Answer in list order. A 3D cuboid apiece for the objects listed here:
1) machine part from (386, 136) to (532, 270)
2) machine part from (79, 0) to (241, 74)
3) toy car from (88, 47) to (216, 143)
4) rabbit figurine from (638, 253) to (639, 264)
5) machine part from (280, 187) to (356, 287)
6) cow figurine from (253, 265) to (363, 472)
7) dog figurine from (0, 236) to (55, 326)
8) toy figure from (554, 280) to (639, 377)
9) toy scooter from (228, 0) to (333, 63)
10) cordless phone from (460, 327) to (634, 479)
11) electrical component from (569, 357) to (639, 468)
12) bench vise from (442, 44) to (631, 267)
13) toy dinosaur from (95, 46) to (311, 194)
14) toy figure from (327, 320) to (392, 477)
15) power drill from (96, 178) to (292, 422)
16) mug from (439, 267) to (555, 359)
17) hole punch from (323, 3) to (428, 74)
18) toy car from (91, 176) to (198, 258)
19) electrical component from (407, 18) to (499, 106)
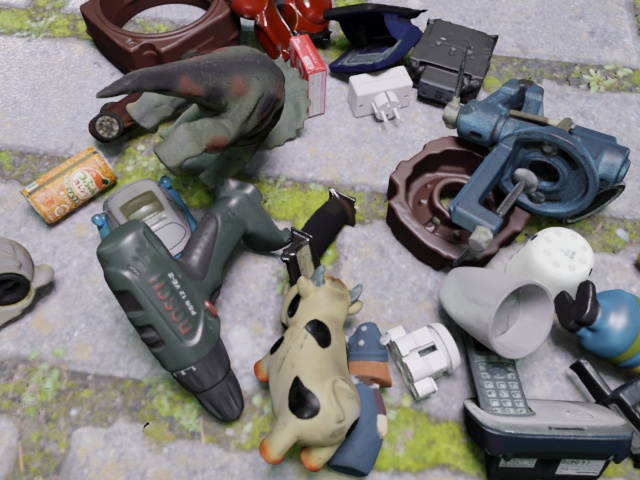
[{"bbox_3d":[0.171,-0.044,0.680,0.179,0.056,0.179,1,62,-1],"label":"machine part"},{"bbox_3d":[-0.239,-0.340,0.820,0.201,0.087,0.202,-41,67,-20],"label":"machine part"},{"bbox_3d":[-0.221,-0.195,0.726,0.202,0.053,0.089,-33,24,-2],"label":"toy car"},{"bbox_3d":[0.493,0.029,0.629,0.173,0.122,0.162,47,60,7],"label":"rabbit figurine"},{"bbox_3d":[-0.001,-0.002,0.649,0.039,0.084,0.139,12,50,32],"label":"machine part"},{"bbox_3d":[-0.006,0.113,0.543,0.085,0.127,0.195,29,26,-26],"label":"cow figurine"},{"bbox_3d":[-0.418,0.007,0.628,0.172,0.121,0.191,3,35,-37],"label":"dog figurine"},{"bbox_3d":[0.341,0.108,0.574,0.180,0.082,0.089,21,83,-9],"label":"toy figure"},{"bbox_3d":[-0.045,-0.325,0.808,0.184,0.075,0.135,-15,79,-37],"label":"toy scooter"},{"bbox_3d":[0.221,0.150,0.568,0.147,0.088,0.184,1,42,0],"label":"cordless phone"},{"bbox_3d":[0.318,0.169,0.555,0.048,0.074,0.119,-25,61,-14],"label":"electrical component"},{"bbox_3d":[0.212,-0.085,0.607,0.224,0.128,0.240,34,63,17],"label":"bench vise"},{"bbox_3d":[-0.098,-0.155,0.604,0.192,0.405,0.131,-43,96,-1],"label":"toy dinosaur"},{"bbox_3d":[0.042,0.161,0.563,0.064,0.057,0.154,12,59,6],"label":"toy figure"},{"bbox_3d":[-0.114,0.048,0.582,0.086,0.231,0.207,-9,35,45],"label":"power drill"},{"bbox_3d":[0.188,0.069,0.574,0.109,0.107,0.080,14,99,-29],"label":"mug"},{"bbox_3d":[0.078,-0.294,0.787,0.116,0.092,0.142,-17,19,-36],"label":"hole punch"},{"bbox_3d":[-0.202,-0.014,0.631,0.109,0.102,0.162,-33,64,-16],"label":"toy car"},{"bbox_3d":[0.192,-0.260,0.799,0.115,0.058,0.134,18,62,11],"label":"electrical component"}]
